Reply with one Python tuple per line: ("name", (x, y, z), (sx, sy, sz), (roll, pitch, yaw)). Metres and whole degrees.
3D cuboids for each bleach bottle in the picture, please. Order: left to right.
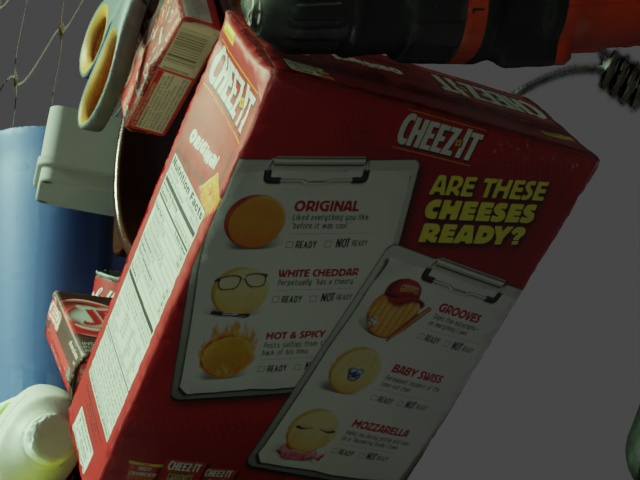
("bleach bottle", (-0.217, 0.157, 0.731), (0.251, 0.068, 0.102), (-30, 31, 58))

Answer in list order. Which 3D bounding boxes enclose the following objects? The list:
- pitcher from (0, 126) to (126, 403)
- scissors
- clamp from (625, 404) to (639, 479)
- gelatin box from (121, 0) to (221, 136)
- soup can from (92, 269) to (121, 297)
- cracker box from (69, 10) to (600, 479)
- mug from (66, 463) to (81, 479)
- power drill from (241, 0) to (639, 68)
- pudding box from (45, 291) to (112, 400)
("pitcher", (-0.217, 0.032, 0.900), (0.149, 0.144, 0.243), (144, 128, -66))
("scissors", (-0.110, -0.163, 0.650), (0.202, 0.016, 0.096), (-65, 31, 19))
("clamp", (0.163, -0.023, 0.339), (0.165, 0.036, 0.210), (-16, 66, 57))
("gelatin box", (-0.096, -0.120, 0.655), (0.089, 0.030, 0.073), (-53, 37, 35))
("soup can", (-0.144, 0.078, 0.803), (0.069, 0.068, 0.102), (13, 93, 60))
("cracker box", (-0.001, 0.023, 0.480), (0.214, 0.163, 0.072), (-65, 34, 24))
("mug", (-0.122, 0.163, 0.720), (0.117, 0.081, 0.093), (14, 92, 60))
("power drill", (0.043, -0.120, 0.455), (0.188, 0.184, 0.057), (-120, 31, -58))
("pudding box", (-0.121, 0.074, 0.718), (0.090, 0.113, 0.039), (47, 121, 55))
